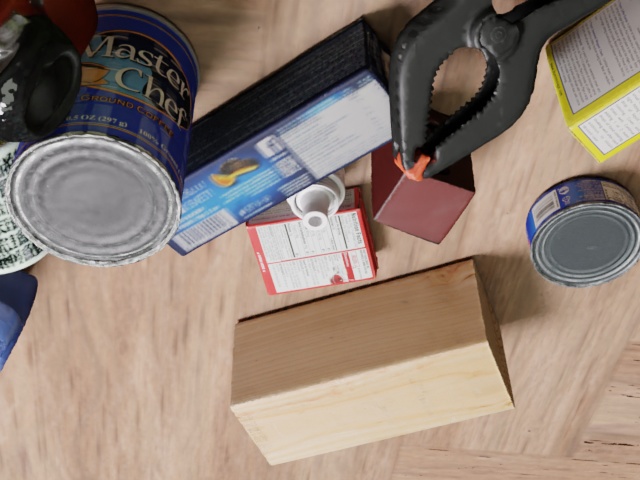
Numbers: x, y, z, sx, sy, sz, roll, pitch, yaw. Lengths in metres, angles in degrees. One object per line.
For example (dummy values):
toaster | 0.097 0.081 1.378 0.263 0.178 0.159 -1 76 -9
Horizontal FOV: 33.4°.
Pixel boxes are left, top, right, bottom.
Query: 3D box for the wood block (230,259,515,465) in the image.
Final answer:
wood block | 0.040 0.101 0.859 0.206 0.091 0.090 -16 132 14

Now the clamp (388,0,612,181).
clamp | 0.095 -0.136 0.640 0.164 0.036 0.210 31 103 -21

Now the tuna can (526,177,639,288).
tuna can | 0.198 -0.006 0.799 0.086 0.033 0.086 0 133 0

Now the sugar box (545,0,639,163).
sugar box | 0.225 -0.131 0.644 0.176 0.093 0.048 -31 127 26

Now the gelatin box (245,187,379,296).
gelatin box | -0.005 0.001 0.808 0.089 0.030 0.073 -10 131 8

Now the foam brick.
foam brick | 0.069 -0.047 0.731 0.053 0.078 0.051 19 131 -17

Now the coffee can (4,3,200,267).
coffee can | -0.132 -0.068 0.668 0.103 0.140 0.103 0 133 0

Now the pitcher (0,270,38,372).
pitcher | -0.333 0.027 0.763 0.242 0.145 0.149 32 109 -23
